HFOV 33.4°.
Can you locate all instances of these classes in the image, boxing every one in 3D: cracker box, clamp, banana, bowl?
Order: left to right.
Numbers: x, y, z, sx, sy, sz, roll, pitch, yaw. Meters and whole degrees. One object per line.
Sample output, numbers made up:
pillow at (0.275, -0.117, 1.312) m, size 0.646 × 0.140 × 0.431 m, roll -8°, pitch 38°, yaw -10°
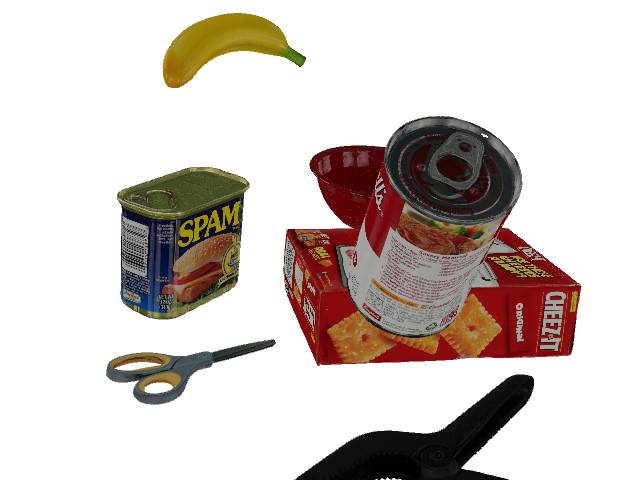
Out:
banana at (-0.092, -0.189, 1.037) m, size 0.070 × 0.037 × 0.197 m, roll 44°, pitch 38°, yaw 20°
bowl at (0.066, -0.047, 1.111) m, size 0.162 × 0.055 × 0.162 m, roll 6°, pitch 23°, yaw -3°
cracker box at (0.086, 0.044, 0.905) m, size 0.213 × 0.072 × 0.164 m, roll 0°, pitch 18°, yaw -12°
clamp at (0.080, 0.151, 0.718) m, size 0.210 × 0.036 × 0.164 m, roll -5°, pitch 28°, yaw -4°

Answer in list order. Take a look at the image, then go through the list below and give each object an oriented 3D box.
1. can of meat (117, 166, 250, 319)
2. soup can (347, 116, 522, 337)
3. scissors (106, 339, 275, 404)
can of meat at (-0.100, 0.001, 0.779) m, size 0.058 × 0.084 × 0.101 m, roll 19°, pitch 26°, yaw 29°
soup can at (0.055, -0.004, 0.548) m, size 0.068 × 0.068 × 0.102 m, roll 0°, pitch -38°, yaw -12°
scissors at (-0.129, 0.141, 1.159) m, size 0.201 × 0.016 × 0.096 m, roll -3°, pitch 27°, yaw -22°
